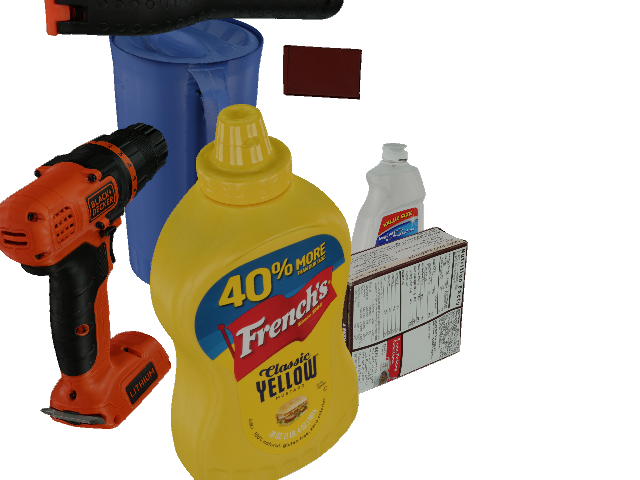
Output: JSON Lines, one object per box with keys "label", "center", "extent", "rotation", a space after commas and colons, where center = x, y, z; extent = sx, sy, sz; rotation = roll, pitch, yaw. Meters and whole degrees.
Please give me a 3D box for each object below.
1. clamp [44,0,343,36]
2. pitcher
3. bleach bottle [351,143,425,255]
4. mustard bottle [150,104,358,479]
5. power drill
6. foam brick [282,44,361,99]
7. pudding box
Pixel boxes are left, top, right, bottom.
{"label": "clamp", "center": [-0.085, -0.151, 0.639], "extent": [0.171, 0.039, 0.120], "rotation": [-9, 23, -24]}
{"label": "pitcher", "center": [-0.120, -0.073, 0.971], "extent": [0.145, 0.243, 0.149], "rotation": [15, 31, 18]}
{"label": "bleach bottle", "center": [0.078, 0.005, 1.333], "extent": [0.102, 0.251, 0.068], "rotation": [-3, 16, -19]}
{"label": "mustard bottle", "center": [-0.030, 0.025, 0.495], "extent": [0.096, 0.192, 0.058], "rotation": [-22, 39, -25]}
{"label": "power drill", "center": [-0.153, 0.023, 0.758], "extent": [0.057, 0.188, 0.184], "rotation": [4, 25, 22]}
{"label": "foam brick", "center": [0.001, -0.174, 1.101], "extent": [0.078, 0.051, 0.053], "rotation": [2, 11, -6]}
{"label": "pudding box", "center": [0.050, 0.048, 0.739], "extent": [0.113, 0.090, 0.039], "rotation": [-18, 29, -37]}
